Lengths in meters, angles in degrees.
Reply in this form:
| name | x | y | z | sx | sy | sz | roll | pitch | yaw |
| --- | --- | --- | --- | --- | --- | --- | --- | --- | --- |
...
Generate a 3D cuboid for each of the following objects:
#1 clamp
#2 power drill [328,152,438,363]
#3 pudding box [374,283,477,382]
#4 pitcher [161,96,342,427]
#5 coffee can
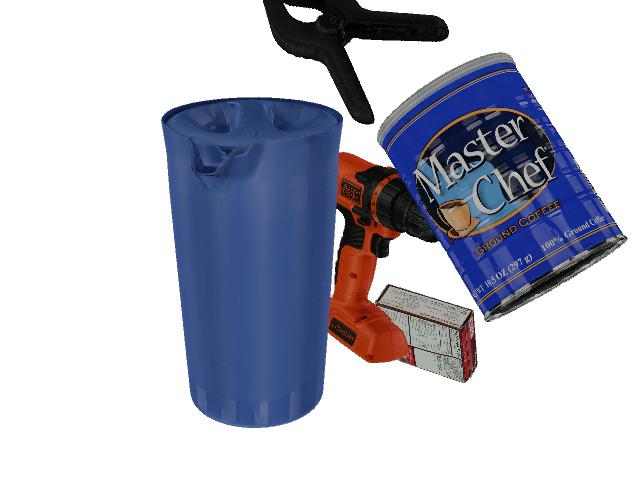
| name | x | y | z | sx | sy | sz | roll | pitch | yaw |
| --- | --- | --- | --- | --- | --- | --- | --- | --- | --- |
| clamp | 0.023 | -0.187 | 0.932 | 0.120 | 0.171 | 0.039 | -39 | -21 | -19 |
| power drill | 0.059 | 0.021 | 1.045 | 0.057 | 0.188 | 0.185 | -6 | 23 | -31 |
| pudding box | 0.122 | 0.106 | 1.223 | 0.114 | 0.090 | 0.039 | 15 | 45 | 28 |
| pitcher | -0.046 | 0.012 | 0.832 | 0.149 | 0.243 | 0.145 | -9 | 23 | -24 |
| coffee can | 0.114 | -0.034 | 0.685 | 0.102 | 0.140 | 0.103 | -28 | -12 | -7 |
